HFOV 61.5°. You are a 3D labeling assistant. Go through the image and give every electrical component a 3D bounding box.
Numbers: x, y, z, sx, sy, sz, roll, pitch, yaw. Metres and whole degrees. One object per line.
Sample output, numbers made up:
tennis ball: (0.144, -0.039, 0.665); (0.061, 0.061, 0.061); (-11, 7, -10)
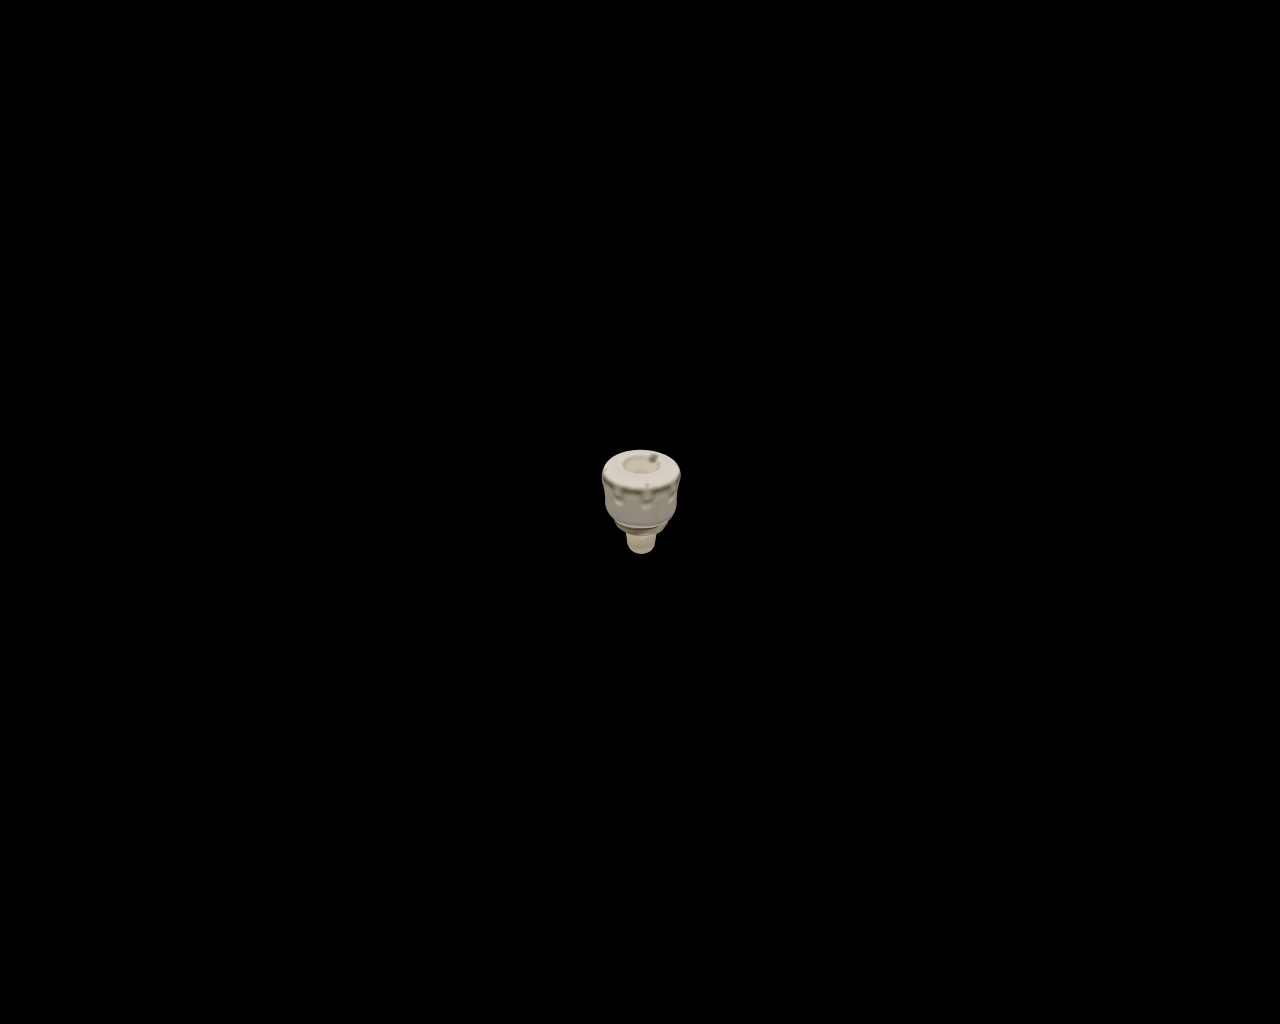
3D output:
electrical component: (0.001, -0.003, 0.650); (0.048, 0.062, 0.048); (0, 31, 0)
